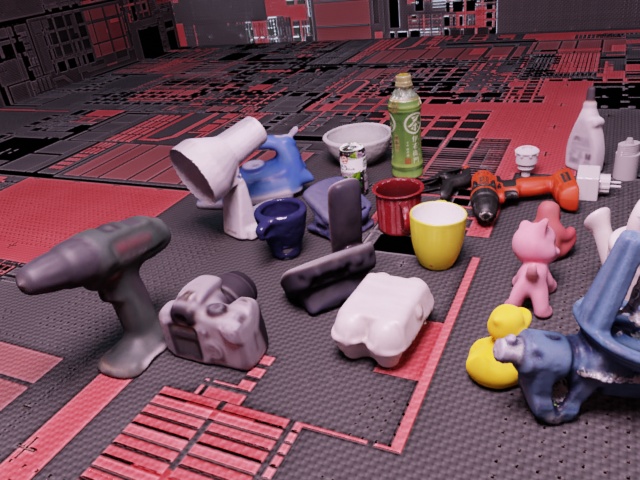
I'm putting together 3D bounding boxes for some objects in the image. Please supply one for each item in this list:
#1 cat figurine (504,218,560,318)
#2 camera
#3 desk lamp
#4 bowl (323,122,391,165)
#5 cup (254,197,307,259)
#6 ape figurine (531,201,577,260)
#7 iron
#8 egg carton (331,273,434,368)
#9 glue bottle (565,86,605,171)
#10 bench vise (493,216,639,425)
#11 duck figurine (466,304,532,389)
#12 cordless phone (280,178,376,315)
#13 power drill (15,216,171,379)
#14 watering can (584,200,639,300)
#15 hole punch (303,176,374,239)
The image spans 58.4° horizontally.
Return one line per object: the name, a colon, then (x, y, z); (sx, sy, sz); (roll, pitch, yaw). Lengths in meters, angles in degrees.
cat figurine: (0.301, 0.027, 0.807); (0.067, 0.118, 0.128); (5, 31, 23)
camera: (-0.134, 0.095, 0.803); (0.142, 0.101, 0.137); (7, 31, 25)
desk lamp: (-0.159, -0.111, 1.074); (0.204, 0.214, 0.117); (-28, 34, -34)
bowl: (0.092, -0.220, 1.364); (0.167, 0.075, 0.167); (-6, 28, 3)
cup: (-0.069, -0.009, 0.988); (0.091, 0.095, 0.118); (8, 32, 26)
ape figurine: (0.362, -0.019, 0.906); (0.077, 0.092, 0.076); (20, 38, 41)
iron: (-0.150, -0.157, 1.233); (0.258, 0.142, 0.118); (-13, 29, -10)
egg carton: (0.087, 0.103, 0.770); (0.107, 0.069, 0.150); (8, 32, 27)
glue bottle: (0.541, -0.223, 1.157); (0.037, 0.173, 0.078); (-20, 31, -22)
bench vise: (0.292, 0.089, 0.586); (0.208, 0.220, 0.121); (-16, 29, -15)
duck figurine: (0.220, 0.120, 0.688); (0.105, 0.086, 0.077); (-26, 33, -31)
cordless phone: (0.008, 0.003, 0.851); (0.148, 0.185, 0.093); (-21, 31, -23)
power drill: (-0.274, 0.074, 0.761); (0.075, 0.209, 0.230); (5, 31, 23)
watering can: (0.409, 0.016, 0.722); (0.101, 0.194, 0.172); (-30, 35, -35)
hole punch: (0.036, -0.060, 1.062); (0.109, 0.091, 0.100); (-27, 34, -32)
